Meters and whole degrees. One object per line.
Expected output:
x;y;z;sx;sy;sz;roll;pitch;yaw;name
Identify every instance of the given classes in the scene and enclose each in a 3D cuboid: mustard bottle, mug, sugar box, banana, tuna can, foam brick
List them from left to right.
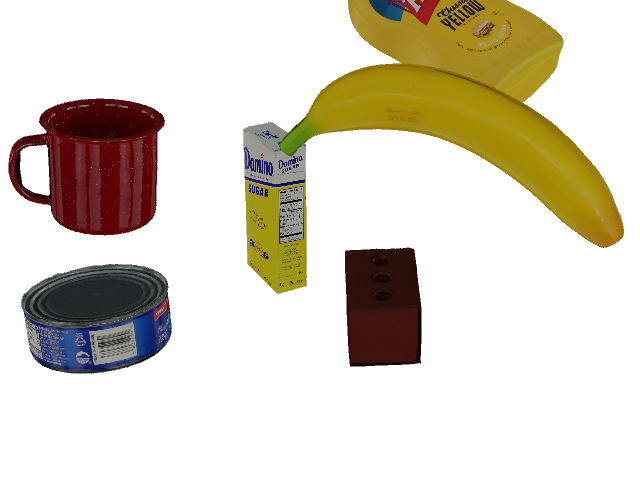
-0.179;-0.055;0.818;0.117;0.081;0.093;-5;27;-19;mug
-0.132;0.046;0.634;0.086;0.034;0.086;-3;21;1;tuna can
-0.053;-0.038;1.227;0.048;0.176;0.093;-14;27;-23;sugar box
0.045;0.047;0.769;0.053;0.051;0.078;-3;33;1;foam brick
0.078;-0.169;0.782;0.096;0.192;0.058;-38;-23;-18;mustard bottle
0.079;-0.056;0.594;0.198;0.070;0.037;17;17;8;banana
